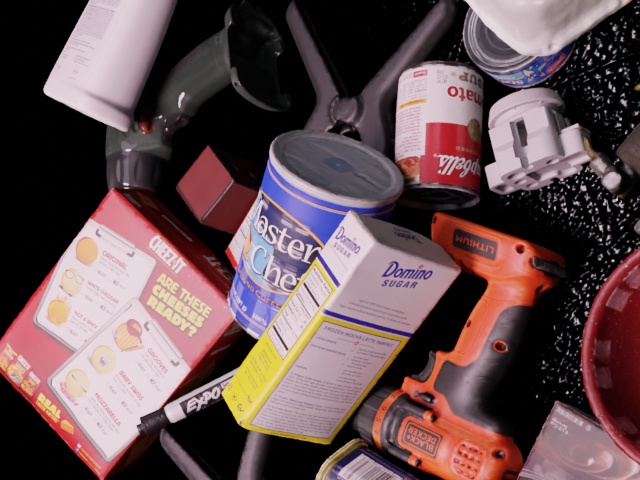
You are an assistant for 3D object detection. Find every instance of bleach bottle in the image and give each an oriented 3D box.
[{"bbox_3d":[-0.169,-0.233,1.006,0.103,0.068,0.251,26,90,47],"label":"bleach bottle"}]

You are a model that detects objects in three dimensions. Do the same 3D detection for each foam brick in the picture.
[{"bbox_3d":[-0.078,-0.041,0.953,0.051,0.078,0.053,-50,55,16],"label":"foam brick"}]

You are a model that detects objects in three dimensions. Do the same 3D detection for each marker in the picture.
[{"bbox_3d":[-0.103,0.137,0.923,0.121,0.020,0.020,-26,58,-4],"label":"marker"}]

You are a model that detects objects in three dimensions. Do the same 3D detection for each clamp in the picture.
[{"bbox_3d":[0.021,-0.114,0.916,0.165,0.036,0.210,15,90,33],"label":"clamp"},{"bbox_3d":[-0.063,0.210,0.900,0.120,0.039,0.171,-34,65,21],"label":"clamp"}]

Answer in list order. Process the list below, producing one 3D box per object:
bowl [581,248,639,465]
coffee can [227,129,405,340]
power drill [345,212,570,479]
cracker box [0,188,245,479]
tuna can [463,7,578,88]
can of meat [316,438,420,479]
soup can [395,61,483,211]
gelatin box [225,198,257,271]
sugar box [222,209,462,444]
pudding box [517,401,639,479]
[{"bbox_3d":[0.250,0.074,0.670,0.162,0.055,0.162,-12,71,37],"label":"bowl"},{"bbox_3d":[-0.005,0.001,0.816,0.103,0.102,0.140,44,128,38],"label":"coffee can"},{"bbox_3d":[0.093,0.078,0.798,0.185,0.057,0.188,20,93,43],"label":"power drill"},{"bbox_3d":[-0.177,0.084,0.973,0.164,0.072,0.214,43,106,13],"label":"cracker box"},{"bbox_3d":[0.155,-0.164,0.826,0.086,0.033,0.086,-12,71,37],"label":"tuna can"},{"bbox_3d":[0.046,0.209,0.778,0.084,0.057,0.102,25,129,38],"label":"can of meat"},{"bbox_3d":[0.093,-0.080,0.832,0.069,0.068,0.102,-6,74,38],"label":"soup can"},{"bbox_3d":[-0.039,0.002,0.921,0.089,0.030,0.073,-57,42,24],"label":"gelatin box"},{"bbox_3d":[0.014,0.067,0.774,0.176,0.093,0.048,-56,42,17],"label":"sugar box"},{"bbox_3d":[0.188,0.173,0.704,0.114,0.039,0.090,30,97,40],"label":"pudding box"}]
